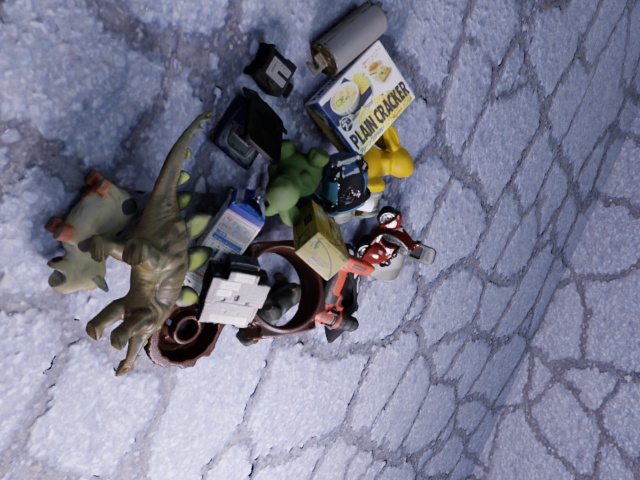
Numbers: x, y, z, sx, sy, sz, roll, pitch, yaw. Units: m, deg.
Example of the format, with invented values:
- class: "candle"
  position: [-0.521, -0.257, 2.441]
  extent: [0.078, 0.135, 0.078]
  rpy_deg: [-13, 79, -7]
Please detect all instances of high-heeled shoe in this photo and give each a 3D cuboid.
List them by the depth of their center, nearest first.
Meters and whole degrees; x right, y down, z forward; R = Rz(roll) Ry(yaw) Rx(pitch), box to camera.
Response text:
- class: "high-heeled shoe"
  position: [0.049, 0.135, 1.365]
  extent: [0.145, 0.086, 0.248]
  rpy_deg: [52, 51, -67]

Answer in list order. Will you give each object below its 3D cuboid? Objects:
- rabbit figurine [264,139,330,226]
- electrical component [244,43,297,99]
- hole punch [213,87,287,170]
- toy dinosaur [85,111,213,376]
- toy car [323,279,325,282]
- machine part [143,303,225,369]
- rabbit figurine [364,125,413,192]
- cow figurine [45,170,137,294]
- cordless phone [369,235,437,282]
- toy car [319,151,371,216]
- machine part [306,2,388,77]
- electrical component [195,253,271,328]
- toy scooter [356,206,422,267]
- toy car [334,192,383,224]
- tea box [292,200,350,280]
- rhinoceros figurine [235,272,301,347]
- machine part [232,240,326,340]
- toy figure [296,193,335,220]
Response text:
- class: "rabbit figurine"
  position: [-0.072, -0.110, 1.086]
  extent: [0.170, 0.121, 0.159]
  rpy_deg: [-60, 173, -59]
- class: "electrical component"
  position: [-0.085, -0.317, 1.046]
  extent: [0.119, 0.048, 0.075]
  rpy_deg: [39, 80, -47]
- class: "hole punch"
  position: [-0.134, -0.206, 1.033]
  extent: [0.142, 0.092, 0.116]
  rpy_deg: [37, 51, -46]
- class: "toy dinosaur"
  position: [-0.267, 0.017, 0.879]
  extent: [0.198, 0.105, 0.470]
  rpy_deg: [-18, 129, -64]
- class: "toy car"
  position: [-0.004, 0.072, 1.317]
  extent: [0.089, 0.053, 0.202]
  rpy_deg: [0, 109, -27]
- class: "machine part"
  position: [-0.275, 0.173, 1.082]
  extent: [0.179, 0.056, 0.179]
  rpy_deg: [-22, 124, -37]
- class: "rabbit figurine"
  position: [0.147, -0.194, 1.298]
  extent: [0.173, 0.122, 0.162]
  rpy_deg: [-3, 89, -24]
- class: "cow figurine"
  position: [-0.372, 0.001, 0.877]
  extent: [0.127, 0.086, 0.195]
  rpy_deg: [42, 76, -42]
- class: "cordless phone"
  position: [0.219, 0.054, 1.443]
  extent: [0.088, 0.184, 0.146]
  rpy_deg: [8, 103, -53]
- class: "toy car"
  position: [0.045, -0.136, 1.173]
  extent: [0.109, 0.103, 0.161]
  rpy_deg: [-21, 141, -13]
- class: "machine part"
  position: [0.062, -0.420, 1.125]
  extent: [0.243, 0.079, 0.079]
  rpy_deg: [-47, 136, -21]
- class: "electrical component"
  position: [-0.157, 0.091, 0.984]
  extent: [0.115, 0.058, 0.134]
  rpy_deg: [13, 117, -27]
- class: "toy scooter"
  position: [0.179, 0.008, 1.384]
  extent: [0.183, 0.135, 0.075]
  rpy_deg: [-57, -176, 34]
- class: "toy car"
  position: [0.078, -0.085, 1.323]
  extent: [0.202, 0.056, 0.073]
  rpy_deg: [-14, 119, -43]
- class: "tea box"
  position: [-0.002, -0.003, 1.123]
  extent: [0.068, 0.170, 0.098]
  rpy_deg: [-42, 111, 15]
- class: "rhinoceros figurine"
  position: [-0.118, 0.163, 1.236]
  extent: [0.190, 0.073, 0.112]
  rpy_deg: [-43, 145, -25]
- class: "machine part"
  position: [-0.092, 0.103, 1.139]
  extent: [0.201, 0.087, 0.201]
  rpy_deg: [-3, 82, -32]
- class: "toy figure"
  position: [-0.002, -0.043, 1.232]
  extent: [0.064, 0.058, 0.154]
  rpy_deg: [-31, 113, 15]
